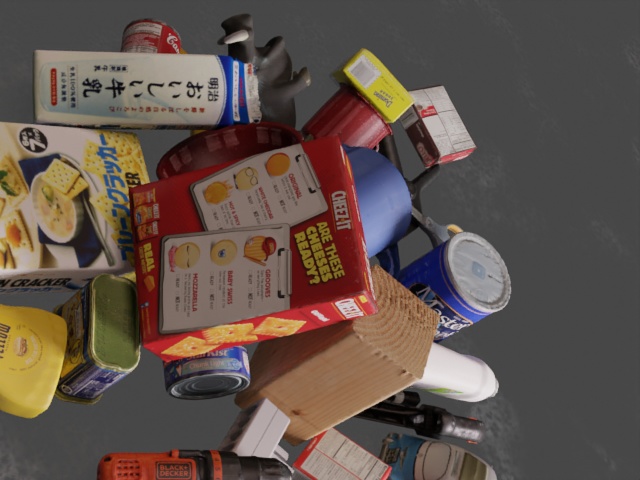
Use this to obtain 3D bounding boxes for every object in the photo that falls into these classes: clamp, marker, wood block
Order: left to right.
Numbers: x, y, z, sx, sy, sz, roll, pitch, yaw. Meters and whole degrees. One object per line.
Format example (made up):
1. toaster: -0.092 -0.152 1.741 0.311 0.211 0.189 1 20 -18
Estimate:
1. wood block: 0.014 0.123 1.089 0.090 0.206 0.090 39 45 -16
2. marker: 0.069 0.177 1.240 0.120 0.020 0.020 17 54 -33
3. clamp: 0.116 -0.065 1.423 0.120 0.039 0.171 23 58 -29
4. clamp: 0.130 0.205 1.199 0.209 0.165 0.036 20 79 -42

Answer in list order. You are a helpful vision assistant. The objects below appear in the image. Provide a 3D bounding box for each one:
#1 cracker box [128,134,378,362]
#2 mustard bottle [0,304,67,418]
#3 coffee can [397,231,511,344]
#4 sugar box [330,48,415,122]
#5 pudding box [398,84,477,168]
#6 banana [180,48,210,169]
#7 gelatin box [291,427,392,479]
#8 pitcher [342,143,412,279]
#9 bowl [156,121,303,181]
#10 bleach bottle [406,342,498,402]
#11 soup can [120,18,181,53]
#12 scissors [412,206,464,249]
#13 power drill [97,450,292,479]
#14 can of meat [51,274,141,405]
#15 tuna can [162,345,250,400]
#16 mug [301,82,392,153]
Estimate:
1. cracker box: -0.065 0.010 1.004 0.072 0.214 0.164 56 23 -64
2. mustard bottle: -0.321 0.084 0.931 0.191 0.058 0.096 24 56 -28
3. coffee can: 0.144 0.065 1.288 0.102 0.141 0.103 22 51 -30
4. sugar box: 0.064 -0.197 1.384 0.048 0.176 0.093 -44 97 -2
5. pudding box: 0.164 -0.164 1.529 0.089 0.039 0.113 -17 77 -45
6. banana: -0.147 -0.143 1.244 0.069 0.037 0.198 18 53 -34
7. gelatin box: 0.020 0.247 1.126 0.089 0.030 0.073 33 43 10
8. pitcher: -0.008 0.001 1.213 0.149 0.145 0.242 30 40 26
9. bowl: -0.092 -0.070 1.152 0.161 0.162 0.055 -51 138 -46
10. bleach bottle: 0.118 0.149 1.258 0.250 0.103 0.068 22 74 -41
11. soup can: -0.197 -0.191 1.208 0.068 0.069 0.102 25 50 -28
12. scissors: 0.143 -0.001 1.391 0.201 0.016 0.096 24 57 -46
13. power drill: -0.109 0.281 0.963 0.184 0.057 0.187 4 58 -16
14. can of meat: -0.211 0.092 1.002 0.057 0.084 0.102 17 54 -33
15. tuna can: -0.113 0.131 1.062 0.085 0.086 0.034 10 60 -37
16. mug: 0.035 -0.132 1.351 0.093 0.081 0.117 43 -3 38
